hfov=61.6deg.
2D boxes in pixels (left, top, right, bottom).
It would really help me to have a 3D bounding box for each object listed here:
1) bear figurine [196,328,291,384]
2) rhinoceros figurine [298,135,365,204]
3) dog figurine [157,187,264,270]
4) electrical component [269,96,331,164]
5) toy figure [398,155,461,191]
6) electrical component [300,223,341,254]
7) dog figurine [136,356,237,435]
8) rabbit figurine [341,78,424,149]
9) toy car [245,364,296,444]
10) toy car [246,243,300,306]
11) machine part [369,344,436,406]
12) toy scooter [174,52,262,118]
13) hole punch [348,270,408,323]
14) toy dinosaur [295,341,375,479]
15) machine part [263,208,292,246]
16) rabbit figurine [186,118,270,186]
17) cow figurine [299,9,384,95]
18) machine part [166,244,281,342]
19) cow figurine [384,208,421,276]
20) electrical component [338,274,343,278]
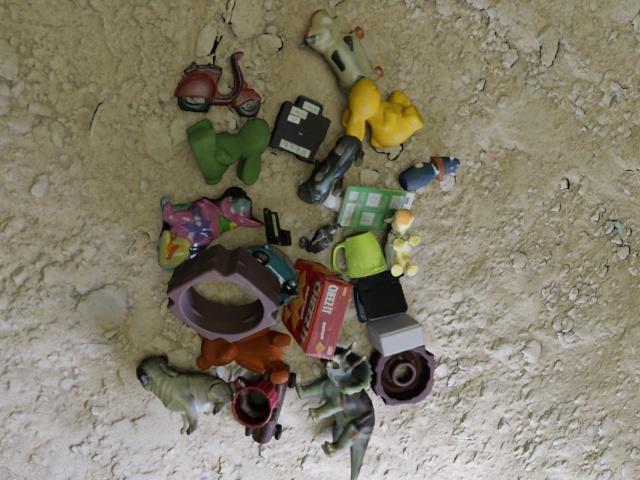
[{"bbox_3d":[-0.176,0.252,1.217,0.196,0.132,0.120,6,93,-21],"label":"bear figurine"},{"bbox_3d":[0.018,-0.153,1.190,0.073,0.112,0.190,29,118,-23],"label":"rhinoceros figurine"},{"bbox_3d":[-0.236,-0.024,1.167,0.219,0.108,0.191,3,98,-17],"label":"dog figurine"},{"bbox_3d":[-0.043,-0.250,1.200,0.115,0.058,0.134,22,93,-18],"label":"electrical component"},{"bbox_3d":[0.264,-0.166,1.290,0.154,0.064,0.058,-23,66,-14],"label":"toy figure"},{"bbox_3d":[-0.003,-0.004,1.235,0.045,0.102,0.078,39,63,-19],"label":"electrical component"},{"bbox_3d":[-0.301,0.320,1.220,0.172,0.121,0.190,-32,88,-41],"label":"dog figurine"},{"bbox_3d":[0.119,-0.288,1.198,0.162,0.122,0.173,-32,139,24],"label":"rabbit figurine"},{"bbox_3d":[-0.117,0.395,1.294,0.089,0.053,0.202,16,96,-13],"label":"toy car"},{"bbox_3d":[-0.110,0.067,1.209,0.161,0.103,0.109,37,134,-5],"label":"toy car"},{"bbox_3d":[0.206,0.331,1.356,0.179,0.056,0.179,-3,100,-15],"label":"machine part"},{"bbox_3d":[-0.214,-0.334,1.136,0.184,0.075,0.135,1,99,-17],"label":"toy scooter"},{"bbox_3d":[0.141,0.140,1.306,0.142,0.092,0.116,-10,72,-10],"label":"hole punch"},{"bbox_3d":[0.071,0.418,1.315,0.192,0.131,0.404,-26,112,-11],"label":"toy dinosaur"},{"bbox_3d":[-0.096,-0.019,1.182,0.039,0.138,0.084,-18,75,7],"label":"machine part"},{"bbox_3d":[-0.179,-0.191,1.143,0.170,0.121,0.158,-22,111,-7],"label":"rabbit figurine"},{"bbox_3d":[0.040,-0.412,1.184,0.127,0.085,0.194,-35,106,-12],"label":"cow figurine"},{"bbox_3d":[-0.198,0.113,1.121,0.201,0.087,0.201,-28,124,24],"label":"machine part"},{"bbox_3d":[0.187,-0.005,1.268,0.068,0.098,0.167,-6,114,-14],"label":"cow figurine"},{"bbox_3d":[0.029,0.126,1.295,0.063,0.021,0.093,2,109,-13],"label":"electrical component"}]
